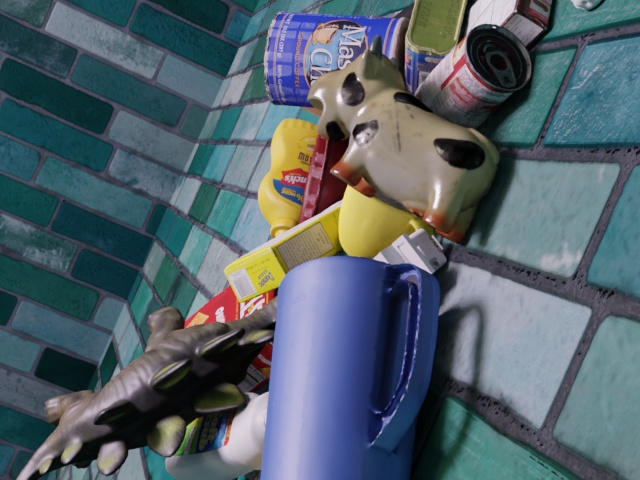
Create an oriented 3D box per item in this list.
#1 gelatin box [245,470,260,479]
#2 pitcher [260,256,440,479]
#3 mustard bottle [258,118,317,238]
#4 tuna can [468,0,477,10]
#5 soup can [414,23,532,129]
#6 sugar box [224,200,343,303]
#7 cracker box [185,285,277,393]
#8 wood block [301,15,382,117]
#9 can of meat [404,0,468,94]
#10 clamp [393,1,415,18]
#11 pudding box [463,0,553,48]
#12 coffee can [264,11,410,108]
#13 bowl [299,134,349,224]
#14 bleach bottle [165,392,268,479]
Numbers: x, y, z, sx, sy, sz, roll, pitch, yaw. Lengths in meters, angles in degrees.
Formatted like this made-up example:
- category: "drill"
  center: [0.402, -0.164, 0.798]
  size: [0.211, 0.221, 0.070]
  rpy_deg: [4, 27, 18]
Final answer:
- category: "gelatin box"
  center: [-0.050, 0.233, 1.122]
  size: [0.073, 0.030, 0.089]
  rpy_deg: [-56, 16, 26]
- category: "pitcher"
  center: [0.023, 0.137, 0.835]
  size: [0.149, 0.145, 0.242]
  rpy_deg: [76, -163, -50]
- category: "mustard bottle"
  center: [-0.029, -0.064, 1.379]
  size: [0.058, 0.096, 0.191]
  rpy_deg: [-48, 23, 51]
- category: "tuna can"
  center: [0.175, -0.273, 1.108]
  size: [0.086, 0.033, 0.086]
  rpy_deg: [-58, 16, 28]
- category: "soup can"
  center: [0.136, -0.140, 0.970]
  size: [0.102, 0.068, 0.068]
  rpy_deg: [-45, 25, 56]
- category: "sugar box"
  center: [-0.007, 0.002, 1.099]
  size: [0.175, 0.048, 0.094]
  rpy_deg: [-28, 3, -40]
- category: "cracker box"
  center: [-0.114, 0.129, 1.303]
  size: [0.214, 0.072, 0.164]
  rpy_deg: [-40, 23, 18]
- category: "wood block"
  center: [0.054, -0.198, 1.308]
  size: [0.090, 0.090, 0.206]
  rpy_deg: [-67, 14, -7]
- category: "can of meat"
  center: [0.118, -0.199, 1.085]
  size: [0.084, 0.057, 0.102]
  rpy_deg: [85, -162, -58]
- category: "clamp"
  center: [0.133, -0.282, 1.266]
  size: [0.165, 0.036, 0.210]
  rpy_deg: [-58, 17, 30]
- category: "pudding box"
  center: [0.174, -0.207, 1.001]
  size: [0.114, 0.039, 0.090]
  rpy_deg: [-47, 23, 56]
- category: "coffee can"
  center: [0.022, -0.190, 1.142]
  size: [0.102, 0.140, 0.103]
  rpy_deg: [7, -90, -75]
- category: "bowl"
  center: [0.017, -0.065, 1.257]
  size: [0.162, 0.055, 0.162]
  rpy_deg: [-170, 91, -84]
- category: "bleach bottle"
  center: [-0.084, 0.199, 1.116]
  size: [0.251, 0.068, 0.102]
  rpy_deg: [-34, 28, 58]
